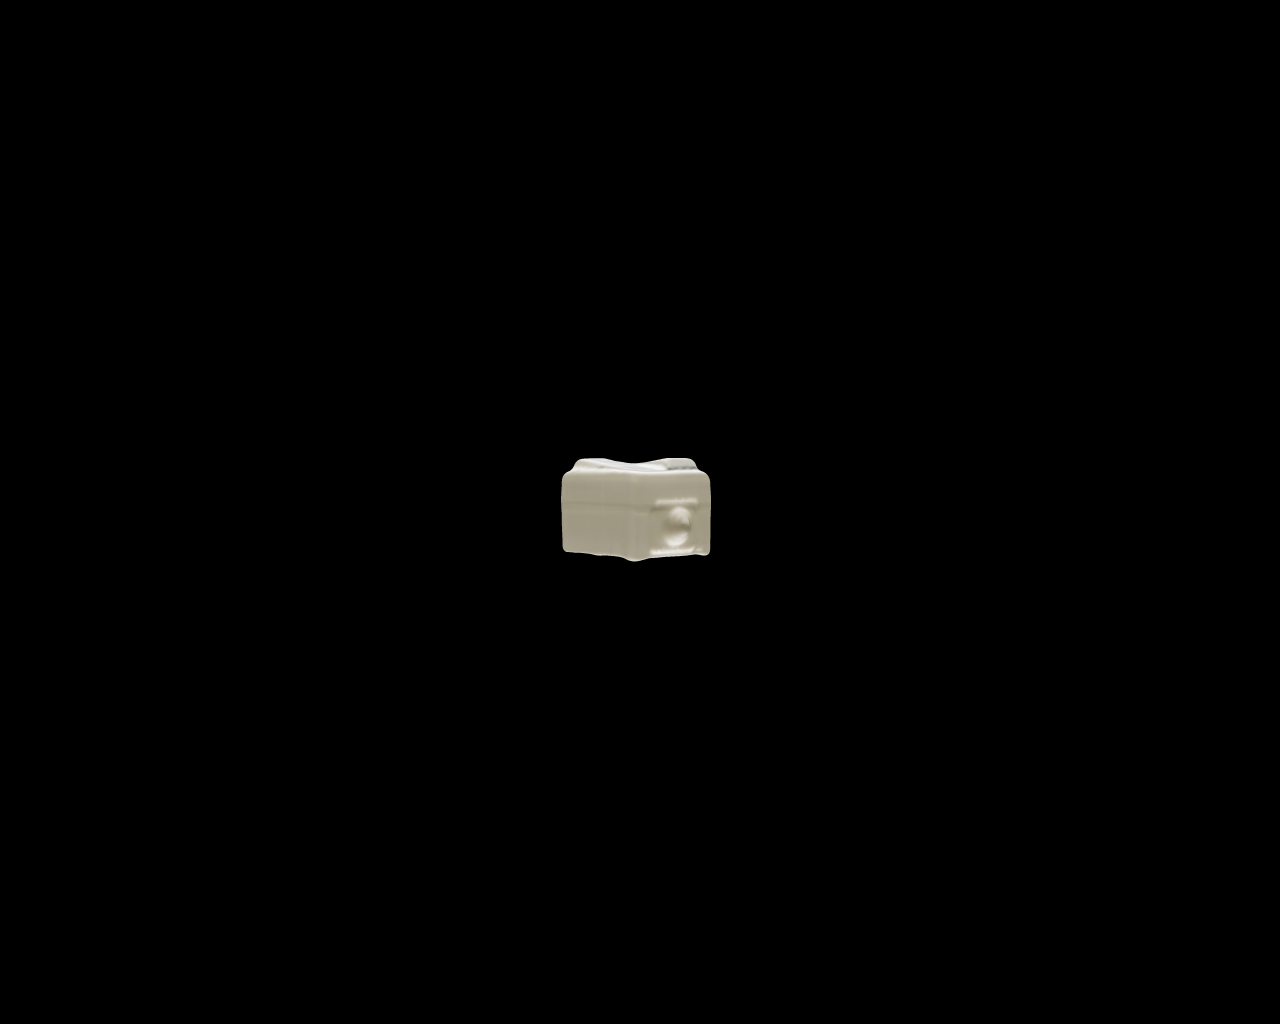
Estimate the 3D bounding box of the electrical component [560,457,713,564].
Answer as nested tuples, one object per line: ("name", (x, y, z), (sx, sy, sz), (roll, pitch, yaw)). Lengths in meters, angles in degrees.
("electrical component", (0.001, -0.003, 0.650), (0.062, 0.061, 0.096), (-2, 3, -36))
